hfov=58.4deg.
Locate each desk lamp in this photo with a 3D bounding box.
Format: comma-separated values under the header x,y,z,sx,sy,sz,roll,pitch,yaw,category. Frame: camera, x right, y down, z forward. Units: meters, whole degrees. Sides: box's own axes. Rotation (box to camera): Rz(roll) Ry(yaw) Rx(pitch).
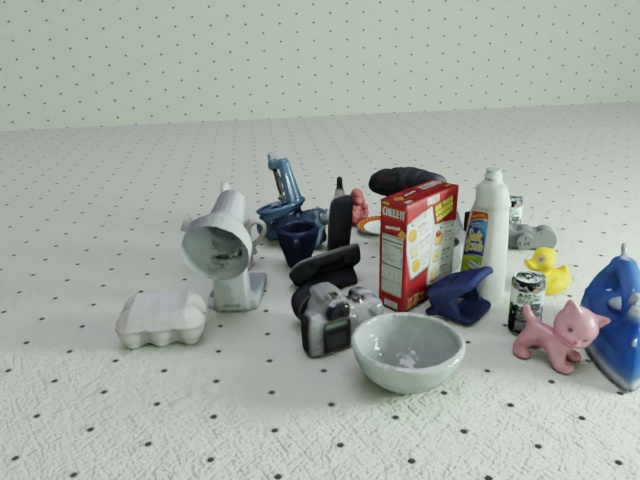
x,y,z,sx,sy,sz,roll,pitch,yaw,category
-0.172,0.026,1.066,0.118,0.214,0.203,0,22,4,desk lamp

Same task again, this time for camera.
x,y,z,sx,sy,sz,roll,pitch,yaw,category
0.018,0.116,0.983,0.143,0.101,0.136,-12,25,-25,camera

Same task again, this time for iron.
x,y,z,sx,sy,sz,roll,pitch,yaw,category
0.487,0.111,0.912,0.118,0.141,0.259,6,23,18,iron

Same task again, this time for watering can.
x,y,z,sx,sy,sz,roll,pitch,yaw,category
-0.207,-0.029,1.230,0.173,0.194,0.100,-13,25,-27,watering can

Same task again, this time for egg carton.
x,y,z,sx,sy,sz,roll,pitch,yaw,category
-0.272,0.136,0.993,0.150,0.069,0.107,-4,22,-7,egg carton

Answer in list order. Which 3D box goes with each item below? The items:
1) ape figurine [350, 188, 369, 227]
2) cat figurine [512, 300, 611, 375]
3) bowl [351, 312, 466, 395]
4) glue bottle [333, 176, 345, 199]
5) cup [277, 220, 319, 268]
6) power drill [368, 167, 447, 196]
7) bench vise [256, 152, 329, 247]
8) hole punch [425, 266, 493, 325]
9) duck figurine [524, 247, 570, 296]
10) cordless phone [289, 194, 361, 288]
x,y,z,sx,sy,sz,roll,pitch,yaw,category
0.094,-0.089,1.492,0.078,0.092,0.075,-15,26,-29,ape figurine
0.372,0.137,0.886,0.127,0.118,0.067,16,28,36,cat figurine
0.129,0.179,0.855,0.167,0.075,0.167,-1,22,1,bowl
0.047,-0.062,1.322,0.037,0.173,0.078,-8,23,-14,glue bottle
-0.046,0.019,1.233,0.091,0.095,0.117,-1,22,0,cup
0.193,-0.067,1.277,0.076,0.208,0.228,-15,26,-30,power drill
-0.058,-0.095,1.348,0.207,0.220,0.122,5,23,15,bench vise
0.252,0.091,1.043,0.100,0.091,0.109,15,28,35,hole punch
0.442,0.056,1.124,0.104,0.086,0.077,-6,23,-10,duck figurine
0.011,0.004,1.146,0.148,0.185,0.093,-19,28,-36,cordless phone
